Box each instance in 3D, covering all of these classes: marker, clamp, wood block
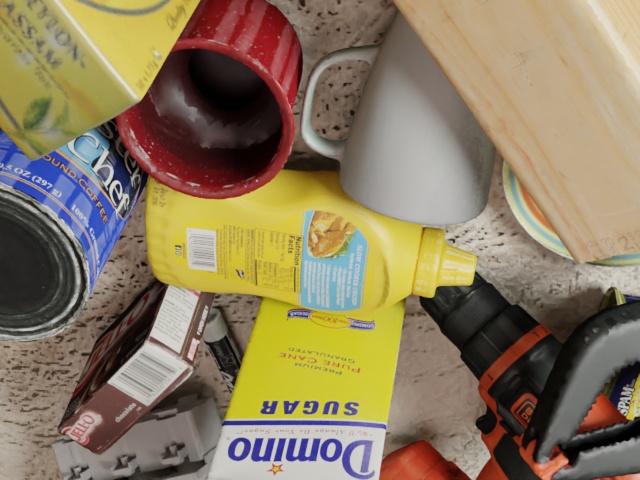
[{"bbox_3d":[-0.056,0.098,0.742,0.020,0.020,0.121,-11,124,17],"label":"marker"},{"bbox_3d":[0.192,0.050,0.568,0.210,0.036,0.164,-30,102,-1],"label":"clamp"},{"bbox_3d":[0.114,-0.100,0.487,0.090,0.090,0.206,-17,116,50],"label":"wood block"}]

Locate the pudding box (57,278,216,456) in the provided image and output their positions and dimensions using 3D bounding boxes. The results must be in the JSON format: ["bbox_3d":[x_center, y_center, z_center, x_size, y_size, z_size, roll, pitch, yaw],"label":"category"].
[{"bbox_3d":[-0.117,0.074,0.691,0.039,0.090,0.114,37,123,-19],"label":"pudding box"}]

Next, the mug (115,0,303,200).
[{"bbox_3d":[-0.065,-0.083,0.572,0.117,0.081,0.093,3,126,7],"label":"mug"}]

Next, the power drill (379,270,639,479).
[{"bbox_3d":[0.102,0.123,0.680,0.184,0.057,0.188,49,139,19],"label":"power drill"}]

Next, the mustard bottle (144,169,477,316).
[{"bbox_3d":[-0.004,0.000,0.628,0.192,0.058,0.096,11,132,7],"label":"mustard bottle"}]

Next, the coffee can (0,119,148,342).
[{"bbox_3d":[-0.155,-0.027,0.592,0.103,0.140,0.103,5,126,7],"label":"coffee can"}]

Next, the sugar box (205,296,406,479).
[{"bbox_3d":[-0.004,0.095,0.631,0.093,0.176,0.048,10,127,3],"label":"sugar box"}]

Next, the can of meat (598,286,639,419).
[{"bbox_3d":[0.210,0.084,0.660,0.084,0.057,0.102,9,128,1],"label":"can of meat"}]
